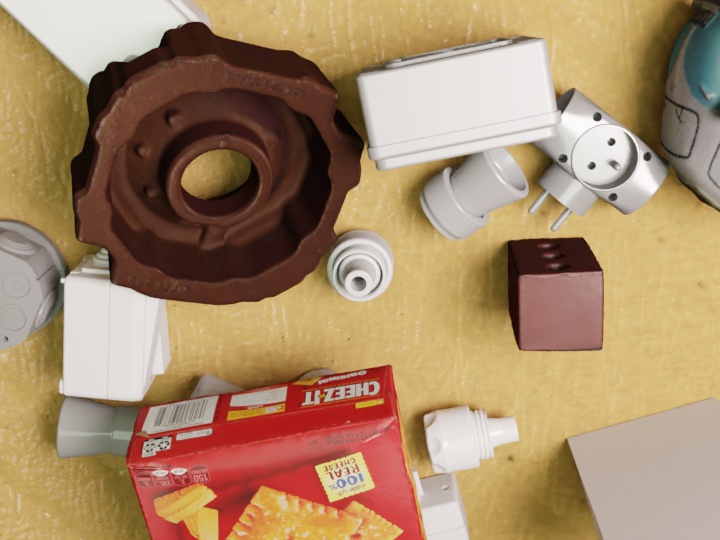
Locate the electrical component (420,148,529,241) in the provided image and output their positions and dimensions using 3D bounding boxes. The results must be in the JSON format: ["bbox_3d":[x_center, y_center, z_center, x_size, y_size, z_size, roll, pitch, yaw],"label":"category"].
[{"bbox_3d":[0.072,-0.050,0.680,0.055,0.045,0.045,-36,102,28],"label":"electrical component"}]

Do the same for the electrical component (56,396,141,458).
[{"bbox_3d":[-0.172,0.110,0.741,0.065,0.044,0.044,5,106,-5],"label":"electrical component"}]

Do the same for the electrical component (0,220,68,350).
[{"bbox_3d":[-0.238,0.010,0.709,0.080,0.051,0.080,0,106,2],"label":"electrical component"}]

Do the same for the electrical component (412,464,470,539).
[{"bbox_3d":[0.026,0.159,0.745,0.083,0.047,0.075,-15,105,6],"label":"electrical component"}]

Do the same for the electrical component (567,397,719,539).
[{"bbox_3d":[0.202,0.156,0.667,0.105,0.186,0.060,-17,105,7],"label":"electrical component"}]

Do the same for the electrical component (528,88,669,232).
[{"bbox_3d":[0.140,-0.060,0.680,0.077,0.044,0.079,36,104,-8],"label":"electrical component"}]

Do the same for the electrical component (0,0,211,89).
[{"bbox_3d":[-0.156,-0.159,0.654,0.113,0.057,0.078,44,103,-10],"label":"electrical component"}]

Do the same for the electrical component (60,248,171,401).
[{"bbox_3d":[-0.158,0.031,0.706,0.061,0.061,0.096,5,106,0],"label":"electrical component"}]

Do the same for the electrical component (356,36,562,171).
[{"bbox_3d":[0.056,-0.102,0.638,0.109,0.108,0.056,-11,102,5],"label":"electrical component"}]

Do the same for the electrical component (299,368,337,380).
[{"bbox_3d":[-0.026,0.094,0.720,0.043,0.062,0.043,0,106,2],"label":"electrical component"}]

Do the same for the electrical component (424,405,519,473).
[{"bbox_3d":[0.076,0.113,0.733,0.062,0.043,0.043,-11,106,3],"label":"electrical component"}]

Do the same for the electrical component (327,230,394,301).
[{"bbox_3d":[0.000,0.000,0.692,0.043,0.062,0.043,0,106,2],"label":"electrical component"}]

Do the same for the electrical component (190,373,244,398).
[{"bbox_3d":[-0.101,0.127,0.732,0.062,0.061,0.096,27,109,-15],"label":"electrical component"}]
